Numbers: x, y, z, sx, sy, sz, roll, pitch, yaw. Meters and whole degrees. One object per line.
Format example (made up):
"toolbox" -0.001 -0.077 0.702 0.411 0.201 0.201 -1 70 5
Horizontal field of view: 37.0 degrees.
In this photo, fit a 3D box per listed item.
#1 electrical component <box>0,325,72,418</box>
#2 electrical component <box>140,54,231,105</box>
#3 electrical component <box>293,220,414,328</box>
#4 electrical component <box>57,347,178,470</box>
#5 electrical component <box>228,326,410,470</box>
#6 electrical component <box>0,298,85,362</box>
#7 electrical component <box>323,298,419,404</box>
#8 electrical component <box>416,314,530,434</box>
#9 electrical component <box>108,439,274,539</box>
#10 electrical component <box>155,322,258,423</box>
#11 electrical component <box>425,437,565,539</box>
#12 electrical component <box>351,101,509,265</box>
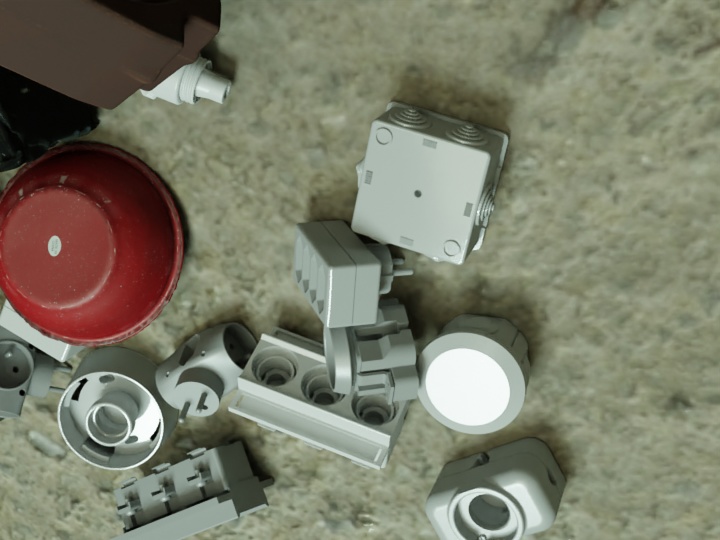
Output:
"electrical component" -0.285 0.087 0.913 0.079 0.077 0.044 15 161 -27
"electrical component" -0.124 -0.138 0.772 0.062 0.048 0.048 22 117 3
"electrical component" 0.000 0.000 0.772 0.076 0.083 0.047 -5 115 -19
"electrical component" -0.204 0.117 0.909 0.099 0.064 0.099 2 108 5
"electrical component" -0.027 0.102 0.820 0.121 0.078 0.063 20 146 12
"electrical component" -0.246 0.022 0.880 0.066 0.047 0.076 30 113 6
"electrical component" 0.006 0.059 0.777 0.057 0.078 0.058 -6 142 -10
"electrical component" 0.084 0.073 0.779 0.080 0.051 0.080 7 114 17
"electrical component" -0.145 0.190 0.903 0.121 0.079 0.063 -26 79 27
"electrical component" -0.124 0.088 0.845 0.077 0.079 0.043 -30 117 28
"electrical component" 0.101 0.172 0.809 0.095 0.059 0.053 -24 102 27
"electrical component" 0.046 -0.059 0.739 0.100 0.048 0.099 18 116 13
